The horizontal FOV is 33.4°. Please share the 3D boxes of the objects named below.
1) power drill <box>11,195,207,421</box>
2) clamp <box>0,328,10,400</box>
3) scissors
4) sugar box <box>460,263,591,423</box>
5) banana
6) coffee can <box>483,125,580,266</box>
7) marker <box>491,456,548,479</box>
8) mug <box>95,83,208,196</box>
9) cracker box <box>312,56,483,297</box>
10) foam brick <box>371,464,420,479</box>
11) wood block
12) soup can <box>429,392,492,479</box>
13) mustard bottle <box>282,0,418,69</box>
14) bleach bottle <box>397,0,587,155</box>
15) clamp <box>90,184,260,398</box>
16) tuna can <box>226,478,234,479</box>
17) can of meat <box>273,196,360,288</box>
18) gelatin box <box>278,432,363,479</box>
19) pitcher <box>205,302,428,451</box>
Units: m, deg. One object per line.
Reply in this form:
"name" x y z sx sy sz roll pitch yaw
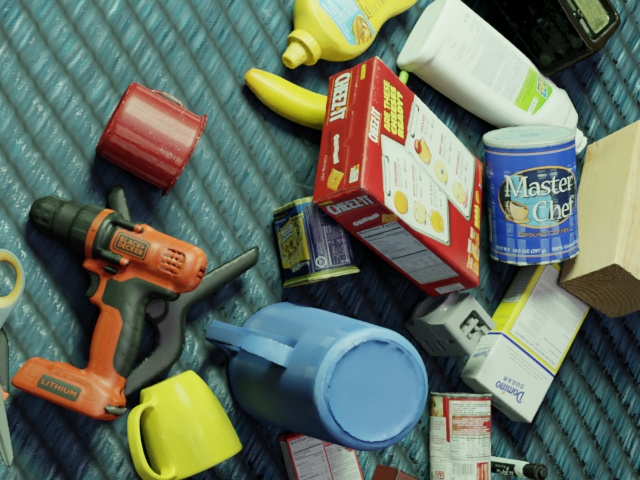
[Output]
"power drill" -0.219 0.063 1.007 0.184 0.057 0.187 20 85 14
"clamp" -0.338 0.073 0.986 0.120 0.039 0.171 -46 105 -18
"scissors" -0.289 0.095 0.974 0.096 0.016 0.202 -28 92 -26
"sugar box" 0.242 0.114 1.243 0.093 0.048 0.176 39 73 -17
"banana" 0.012 -0.151 1.173 0.197 0.037 0.069 -3 72 -26
"coffee can" 0.240 -0.052 1.208 0.102 0.103 0.140 -13 107 -25
"marker" 0.209 0.249 1.170 0.020 0.121 0.020 3 83 -25
"mug" -0.167 -0.111 1.064 0.081 0.093 0.117 28 43 -15
"cracker box" 0.087 -0.060 1.115 0.213 0.072 0.164 37 48 -39
"foam brick" 0.095 0.283 1.151 0.078 0.053 0.051 30 73 -19
"wood block" 0.362 -0.024 1.261 0.090 0.091 0.206 31 58 -20
"soup can" 0.155 0.220 1.178 0.068 0.069 0.102 4 83 -24
"mustard bottle" 0.027 -0.254 1.177 0.191 0.058 0.096 -46 109 -22
"bleach bottle" 0.214 -0.174 1.253 0.250 0.068 0.102 35 72 -20
"clamp" -0.176 0.058 1.061 0.164 0.036 0.210 31 76 -10
"tuna can" -0.090 0.281 1.049 0.033 0.086 0.086 30 73 -21
"can of meat" -0.007 0.001 1.111 0.057 0.102 0.084 -10 86 -24
"gelatin box" 0.002 0.239 1.127 0.073 0.030 0.089 -16 91 -24
"pitcher" -0.004 0.126 1.019 0.149 0.243 0.145 -20 96 -19
